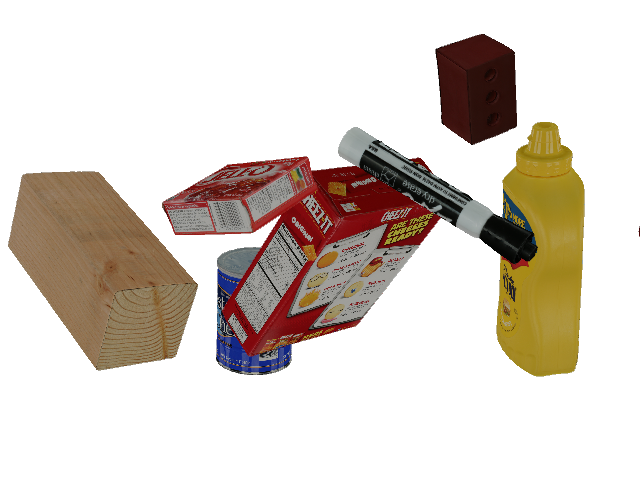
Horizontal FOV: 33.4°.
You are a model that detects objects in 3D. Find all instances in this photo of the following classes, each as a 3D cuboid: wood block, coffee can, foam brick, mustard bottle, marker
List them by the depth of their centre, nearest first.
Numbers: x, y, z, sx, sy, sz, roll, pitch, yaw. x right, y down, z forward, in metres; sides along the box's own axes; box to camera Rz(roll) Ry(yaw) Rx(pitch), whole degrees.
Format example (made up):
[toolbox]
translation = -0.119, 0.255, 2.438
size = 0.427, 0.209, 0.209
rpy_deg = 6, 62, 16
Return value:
[marker]
translation = 0.062, -0.024, 0.566
size = 0.121, 0.020, 0.020
rpy_deg = 33, 14, 22
[mustard bottle]
translation = 0.169, 0.002, 0.821
size = 0.058, 0.192, 0.096
rpy_deg = -5, 26, -5
[foam brick]
translation = 0.141, -0.137, 0.959
size = 0.053, 0.078, 0.051
rpy_deg = -22, 36, -17
[wood block]
translation = -0.217, 0.023, 1.042
size = 0.090, 0.091, 0.206
rpy_deg = -5, 36, -41
[coffee can]
translation = -0.086, 0.091, 1.405
size = 0.103, 0.140, 0.103
rpy_deg = 2, 20, -1

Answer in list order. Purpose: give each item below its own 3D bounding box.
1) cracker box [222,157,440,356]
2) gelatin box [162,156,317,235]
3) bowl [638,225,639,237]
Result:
[cracker box]
translation = 0.014, 0.015, 1.093
size = 0.163, 0.072, 0.214
rpy_deg = -11, -35, -43
[gelatin box]
translation = -0.059, -0.032, 0.769
size = 0.089, 0.030, 0.073
rpy_deg = -1, 25, 44
[bowl]
translation = 0.423, 0.019, 1.146
size = 0.162, 0.055, 0.162
rpy_deg = -1, 25, 0
